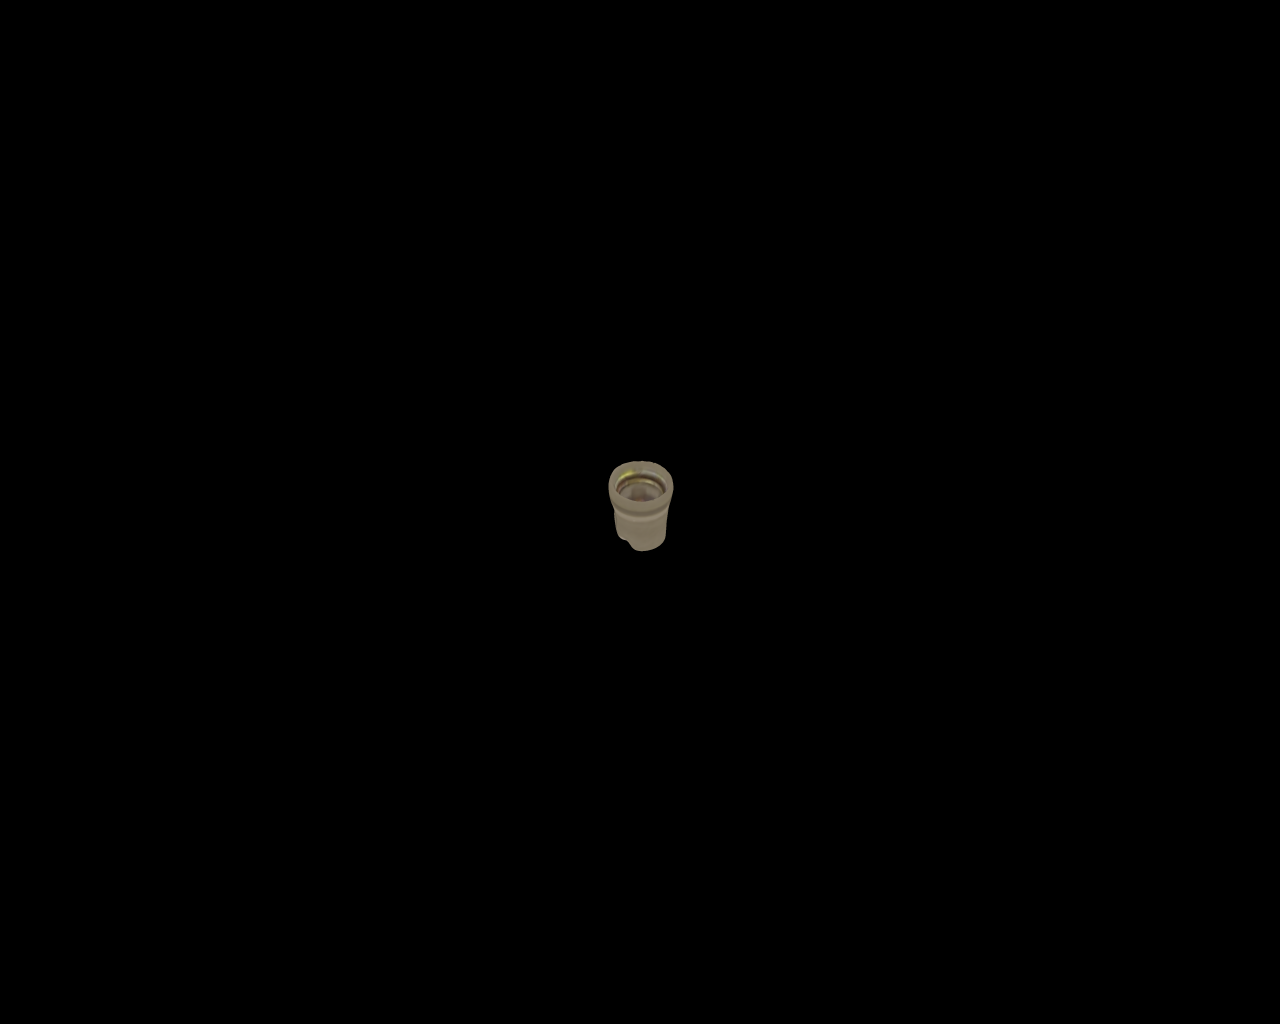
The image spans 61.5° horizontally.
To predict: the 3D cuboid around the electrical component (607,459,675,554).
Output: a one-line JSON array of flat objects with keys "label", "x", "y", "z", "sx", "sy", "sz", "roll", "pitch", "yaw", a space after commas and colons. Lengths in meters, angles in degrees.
[{"label": "electrical component", "x": 0.001, "y": -0.003, "z": 0.650, "sx": 0.040, "sy": 0.046, "sz": 0.040, "roll": 0, "pitch": 43, "yaw": 0}]
